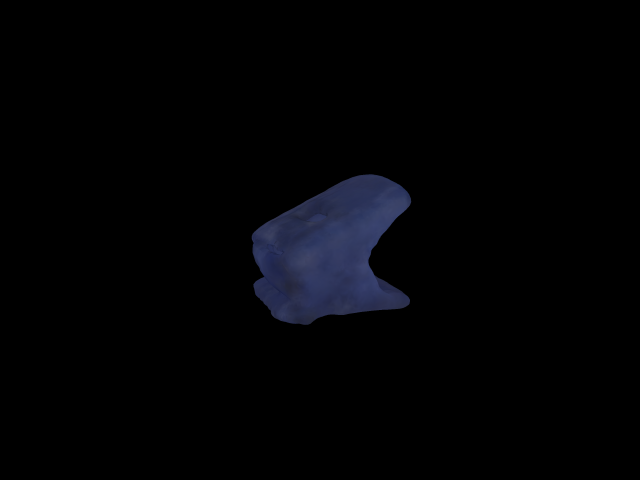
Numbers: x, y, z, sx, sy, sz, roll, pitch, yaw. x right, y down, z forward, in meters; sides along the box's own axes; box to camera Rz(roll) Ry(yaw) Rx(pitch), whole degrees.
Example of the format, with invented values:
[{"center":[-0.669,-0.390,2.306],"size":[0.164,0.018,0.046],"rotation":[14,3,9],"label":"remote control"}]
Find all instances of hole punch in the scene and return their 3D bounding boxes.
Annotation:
[{"center":[0.004,0.001,0.400],"size":[0.101,0.091,0.108],"rotation":[-4,11,-20],"label":"hole punch"}]
